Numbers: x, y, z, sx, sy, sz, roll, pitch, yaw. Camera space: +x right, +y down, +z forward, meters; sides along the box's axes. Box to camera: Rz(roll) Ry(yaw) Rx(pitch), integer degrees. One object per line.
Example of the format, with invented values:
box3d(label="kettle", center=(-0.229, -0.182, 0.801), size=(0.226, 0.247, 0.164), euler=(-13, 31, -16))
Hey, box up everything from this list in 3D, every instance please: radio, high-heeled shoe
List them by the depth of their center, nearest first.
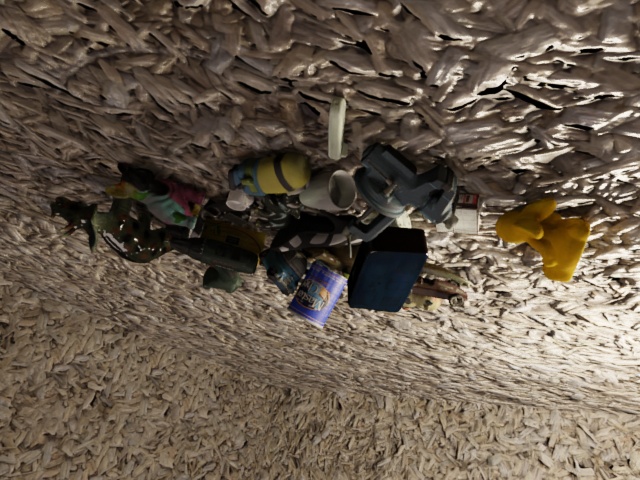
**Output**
box3d(label="radio", center=(0.141, 0.068, 1.179), size=(0.131, 0.073, 0.229), euler=(6, 139, -7))
box3d(label="high-heeled shoe", center=(-0.003, -0.004, 1.301), size=(0.145, 0.086, 0.249), euler=(32, 142, -27))

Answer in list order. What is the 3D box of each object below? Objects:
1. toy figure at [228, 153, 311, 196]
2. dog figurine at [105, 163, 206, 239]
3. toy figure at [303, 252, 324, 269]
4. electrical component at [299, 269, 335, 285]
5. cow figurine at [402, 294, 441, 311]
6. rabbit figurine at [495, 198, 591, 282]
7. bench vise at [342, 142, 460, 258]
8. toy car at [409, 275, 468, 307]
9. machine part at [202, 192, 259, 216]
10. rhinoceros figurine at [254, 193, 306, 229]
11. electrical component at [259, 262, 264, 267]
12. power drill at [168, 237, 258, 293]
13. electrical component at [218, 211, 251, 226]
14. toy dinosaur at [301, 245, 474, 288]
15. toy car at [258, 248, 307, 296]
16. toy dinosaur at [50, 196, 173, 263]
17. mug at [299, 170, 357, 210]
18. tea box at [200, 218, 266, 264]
box3d(label="toy figure", center=(-0.104, -0.132, 1.090), size=(0.180, 0.082, 0.089), euler=(5, 157, 23))
box3d(label="dog figurine", center=(-0.392, -0.098, 1.284), size=(0.219, 0.108, 0.191), euler=(24, 157, -13))
box3d(label="toy figure", center=(-0.053, 0.045, 1.472), size=(0.155, 0.058, 0.064), euler=(13, 155, 1))
box3d(label="electrical component", center=(-0.024, 0.096, 1.571), size=(0.115, 0.058, 0.134), euler=(20, 154, -21))
box3d(label="cow figurine", center=(0.252, 0.154, 1.536), size=(0.195, 0.085, 0.127), euler=(15, 162, -3))
box3d(label="rabbit figurine", center=(0.428, -0.009, 1.055), size=(0.173, 0.122, 0.162), euler=(23, 169, 27))
box3d(label="bench vise", center=(0.139, -0.067, 1.026), size=(0.223, 0.129, 0.240), euler=(31, 128, -19))
box3d(label="toy car", center=(0.296, 0.124, 1.439), size=(0.202, 0.089, 0.053), euler=(10, 116, 5))
box3d(label="machine part", center=(-0.218, -0.087, 1.297), size=(0.139, 0.039, 0.084), euler=(-7, 154, 34))
box3d(label="rhinoceros figurine", center=(-0.090, -0.076, 1.212), size=(0.112, 0.073, 0.190), euler=(17, 156, -6))
box3d(label="electrical component", center=(-0.131, 0.052, 1.552), size=(0.078, 0.045, 0.102), euler=(-4, 176, -44))
box3d(label="power drill", center=(-0.284, 0.062, 1.447), size=(0.232, 0.086, 0.207), euler=(11, 145, -3))
box3d(label="electrical component", center=(-0.217, -0.061, 1.369), size=(0.063, 0.021, 0.094), euler=(28, 152, -29))
box3d(label="toy dinosaur", center=(0.142, 0.053, 1.350), size=(0.472, 0.105, 0.198), euler=(12, 165, 25))
box3d(label="toy car", center=(-0.086, 0.064, 1.384), size=(0.109, 0.103, 0.162), euler=(51, -179, -25))
box3d(label="toy dinosaur", center=(-0.498, -0.009, 1.420), size=(0.131, 0.192, 0.404), euler=(-4, 150, 37))
box3d(label="mug", center=(0.017, -0.100, 1.117), size=(0.107, 0.080, 0.109), euler=(-1, 179, 43))
box3d(label="tea box", center=(-0.239, 0.008, 1.473), size=(0.170, 0.068, 0.098), euler=(17, 153, -6))
